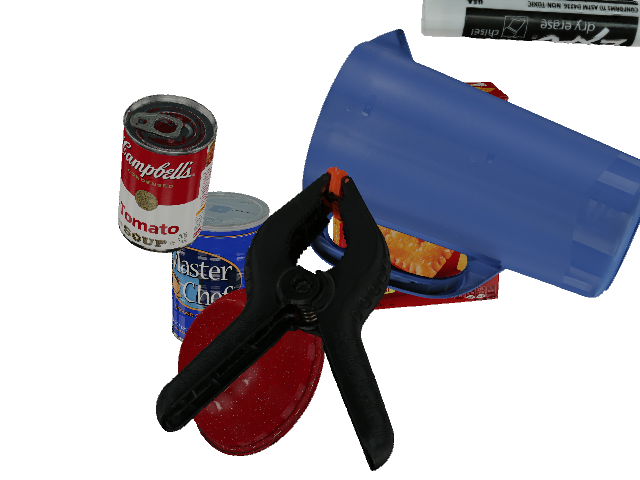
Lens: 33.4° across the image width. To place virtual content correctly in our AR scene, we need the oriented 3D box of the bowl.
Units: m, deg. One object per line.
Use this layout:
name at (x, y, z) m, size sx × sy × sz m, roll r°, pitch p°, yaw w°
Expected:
bowl at (-0.074, 0.103, 0.932) m, size 0.162 × 0.162 × 0.055 m, roll 0°, pitch -22°, yaw 44°

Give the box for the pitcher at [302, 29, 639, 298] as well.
pitcher at (0.112, -0.039, 0.804) m, size 0.243 × 0.149 × 0.144 m, roll 23°, pitch 43°, yaw 11°

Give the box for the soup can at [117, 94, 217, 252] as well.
soup can at (-0.117, -0.049, 0.804) m, size 0.068 × 0.102 × 0.068 m, roll 7°, pitch 43°, yaw -7°

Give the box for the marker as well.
marker at (0.099, -0.083, 0.403) m, size 0.121 × 0.020 × 0.020 m, roll 4°, pitch 0°, yaw 2°

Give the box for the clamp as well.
clamp at (0.001, 0.040, 0.558) m, size 0.120 × 0.171 × 0.039 m, roll 19°, pitch -27°, yaw 12°

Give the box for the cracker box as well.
cracker box at (0.095, -0.042, 1.051) m, size 0.164 × 0.214 × 0.072 m, roll -4°, pitch 21°, yaw -8°

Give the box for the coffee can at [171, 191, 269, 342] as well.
coffee can at (-0.107, 0.030, 1.131) m, size 0.103 × 0.140 × 0.103 m, roll 2°, pitch 22°, yaw -1°
